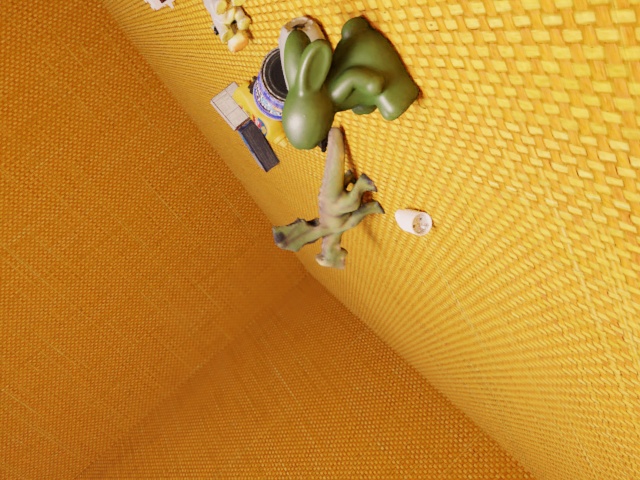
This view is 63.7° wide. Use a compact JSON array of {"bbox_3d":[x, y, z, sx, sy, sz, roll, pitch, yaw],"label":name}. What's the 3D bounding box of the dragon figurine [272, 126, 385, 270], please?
[{"bbox_3d":[0.003,-0.057,1.142,0.124,0.243,0.402,48,174,38],"label":"dragon figurine"}]
